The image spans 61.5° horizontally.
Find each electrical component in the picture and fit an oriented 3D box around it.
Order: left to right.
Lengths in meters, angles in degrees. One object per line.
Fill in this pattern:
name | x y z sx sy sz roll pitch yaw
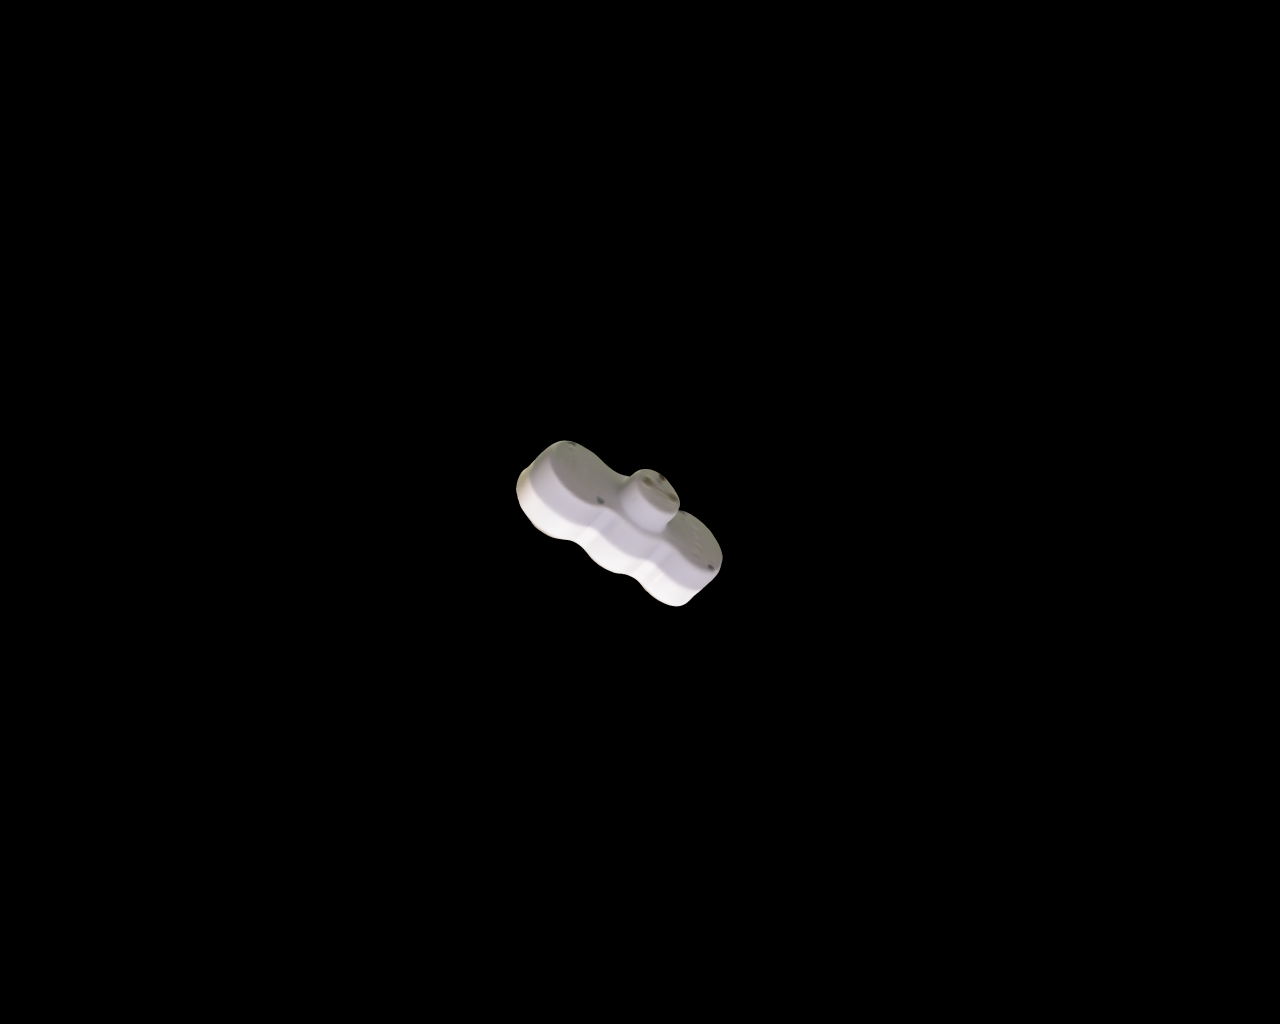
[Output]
electrical component | 0.001 -0.003 0.650 0.138 0.052 0.073 33 -58 -24
